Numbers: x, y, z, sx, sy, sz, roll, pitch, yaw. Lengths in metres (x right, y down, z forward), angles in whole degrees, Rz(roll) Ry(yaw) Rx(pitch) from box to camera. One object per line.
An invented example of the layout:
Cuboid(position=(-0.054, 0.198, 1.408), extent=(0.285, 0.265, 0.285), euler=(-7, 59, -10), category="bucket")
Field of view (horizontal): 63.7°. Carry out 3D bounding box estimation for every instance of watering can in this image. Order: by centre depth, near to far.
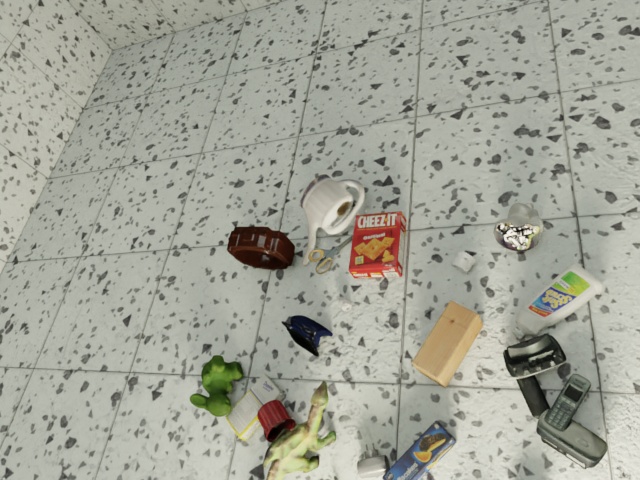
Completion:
Cuboid(position=(0.006, -0.092, 1.829), extent=(0.347, 0.102, 0.228), euler=(-47, 53, 2), category="watering can")

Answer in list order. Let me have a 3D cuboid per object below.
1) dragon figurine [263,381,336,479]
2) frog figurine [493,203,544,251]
Cuboid(position=(-0.092, 0.560, 1.360), extent=(0.123, 0.238, 0.414), euler=(29, 73, 32), category="dragon figurine")
Cuboid(position=(0.588, -0.042, 1.526), extent=(0.136, 0.121, 0.162), euler=(-15, 18, 28), category="frog figurine")
